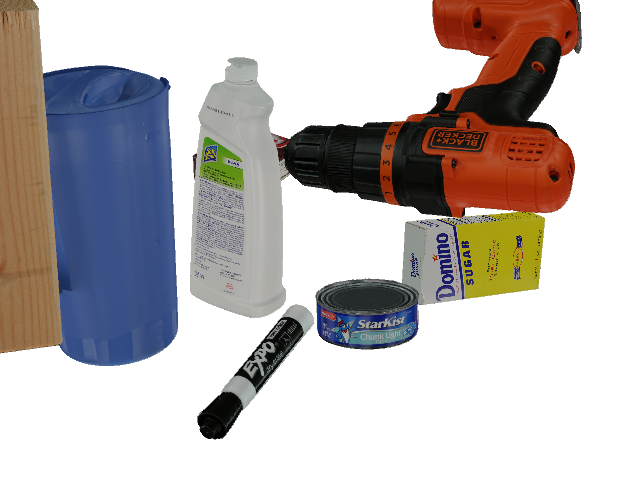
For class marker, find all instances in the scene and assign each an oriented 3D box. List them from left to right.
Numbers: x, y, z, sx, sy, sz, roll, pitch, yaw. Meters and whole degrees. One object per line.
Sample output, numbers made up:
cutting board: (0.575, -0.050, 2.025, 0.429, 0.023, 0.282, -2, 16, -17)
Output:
marker: (-0.037, 0.076, 0.630, 0.020, 0.020, 0.121, 0, 28, 28)

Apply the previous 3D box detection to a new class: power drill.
power drill: (0.085, -0.096, 0.697, 0.185, 0.187, 0.057, 8, -37, 22)

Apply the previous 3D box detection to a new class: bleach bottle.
bleach bottle: (-0.078, -0.054, 1.065, 0.103, 0.251, 0.068, 17, 26, 27)

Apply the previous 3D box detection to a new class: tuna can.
tuna can: (0.039, 0.060, 0.885, 0.086, 0.034, 0.086, -1, 16, 0)

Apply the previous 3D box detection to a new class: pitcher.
pitcher: (-0.192, -0.016, 0.901, 0.149, 0.243, 0.145, -4, 25, -5)

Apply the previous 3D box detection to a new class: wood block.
wood block: (-0.212, -0.042, 0.639, 0.090, 0.206, 0.090, -6, 24, -19)

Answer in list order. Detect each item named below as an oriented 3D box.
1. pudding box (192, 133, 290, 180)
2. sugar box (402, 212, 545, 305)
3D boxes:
pudding box: (-0.087, -0.096, 1.294, 0.090, 0.039, 0.113, 19, 37, 23)
sugar box: (0.180, 0.019, 1.251, 0.175, 0.093, 0.048, -7, 17, -31)
